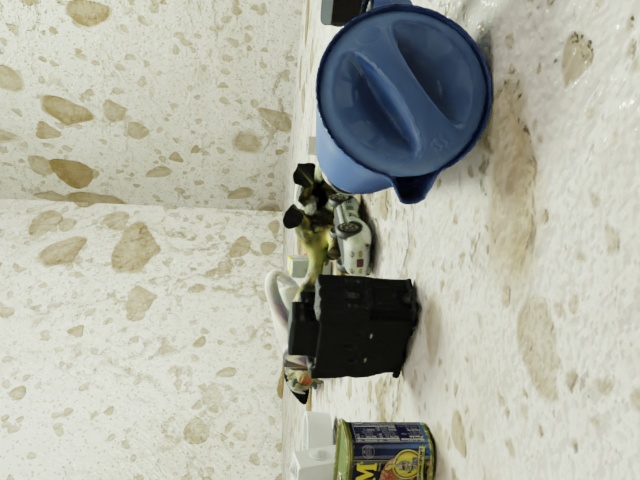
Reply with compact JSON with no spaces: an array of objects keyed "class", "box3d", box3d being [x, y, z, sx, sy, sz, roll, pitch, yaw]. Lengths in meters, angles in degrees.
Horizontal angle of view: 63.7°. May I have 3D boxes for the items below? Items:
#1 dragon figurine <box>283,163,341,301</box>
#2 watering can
[{"class":"dragon figurine","box3d":[0.003,-0.053,1.062,0.122,0.416,0.239,13,-17,4]},{"class":"watering can","box3d":[-0.037,0.194,1.190,0.103,0.229,0.342,-24,-28,10]}]
